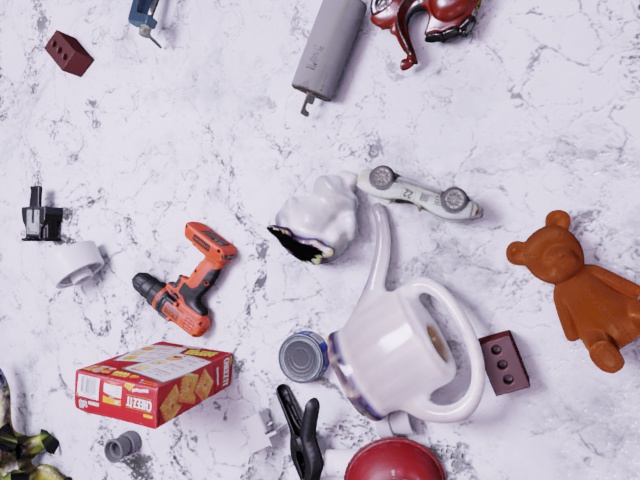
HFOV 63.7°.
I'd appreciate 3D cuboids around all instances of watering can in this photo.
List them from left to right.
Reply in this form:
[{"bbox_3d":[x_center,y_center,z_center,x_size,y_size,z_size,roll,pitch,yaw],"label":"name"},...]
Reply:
[{"bbox_3d":[0.105,0.129,0.809,0.222,0.103,0.353,-36,63,17],"label":"watering can"}]

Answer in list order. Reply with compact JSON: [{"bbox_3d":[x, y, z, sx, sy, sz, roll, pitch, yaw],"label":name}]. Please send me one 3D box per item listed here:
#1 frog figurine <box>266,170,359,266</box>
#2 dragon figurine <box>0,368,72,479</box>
[{"bbox_3d":[0.003,-0.044,0.866,0.138,0.120,0.162,12,57,29],"label":"frog figurine"},{"bbox_3d":[-0.669,0.474,1.087,0.240,0.122,0.414,-36,75,24],"label":"dragon figurine"}]
